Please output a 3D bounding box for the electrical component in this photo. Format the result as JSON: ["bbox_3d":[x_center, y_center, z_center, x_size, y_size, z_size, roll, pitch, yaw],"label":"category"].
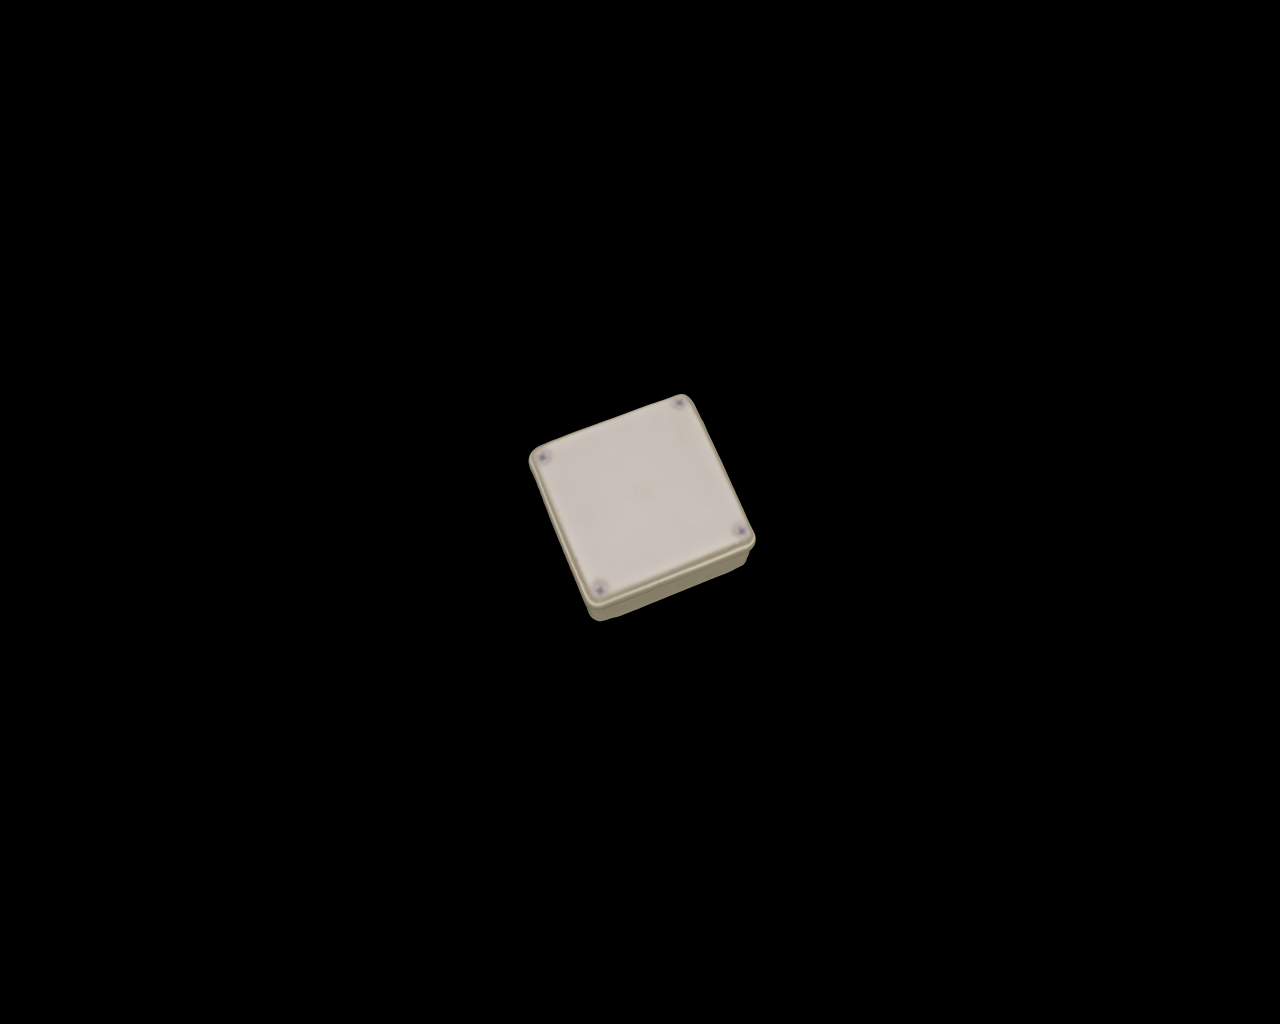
[{"bbox_3d":[0.001,-0.003,0.650,0.109,0.109,0.056,-21,-18,-7],"label":"electrical component"}]
